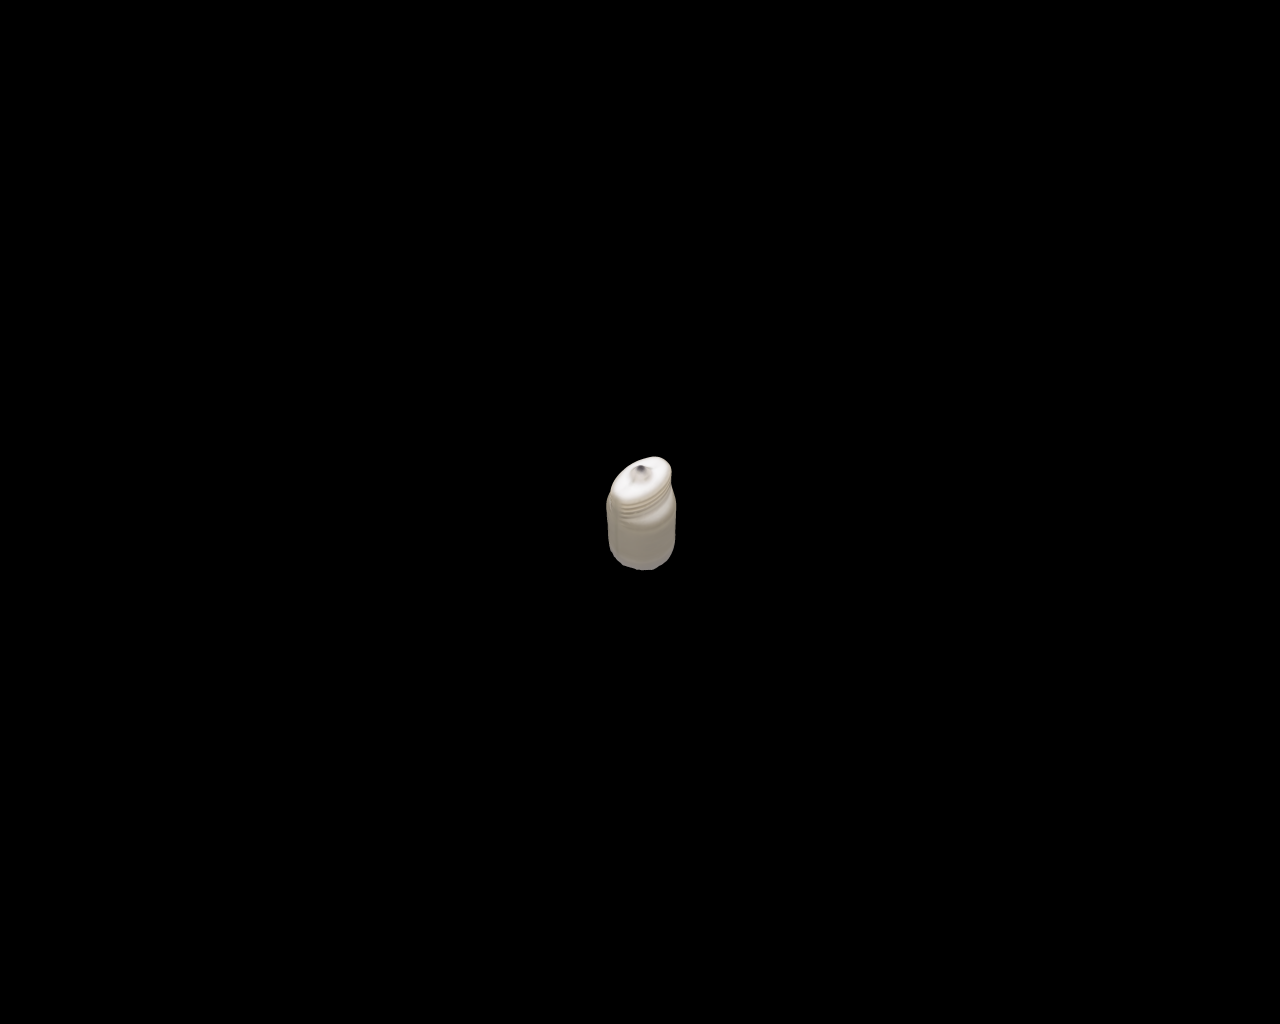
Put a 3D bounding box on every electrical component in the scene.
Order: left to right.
[{"bbox_3d":[0.001,-0.003,0.650,0.043,0.043,0.080,0,-36,0],"label":"electrical component"}]
